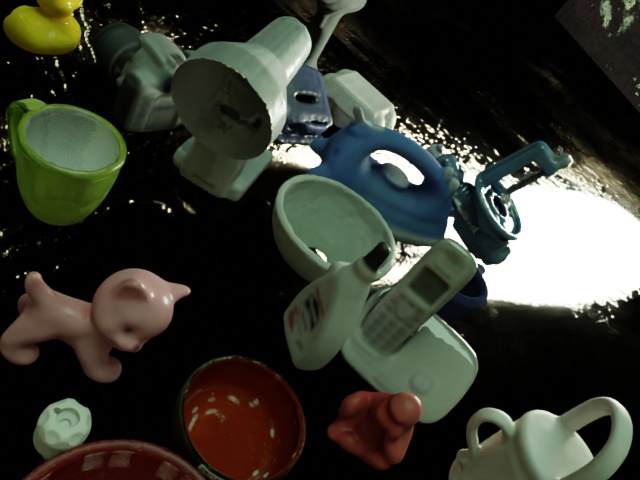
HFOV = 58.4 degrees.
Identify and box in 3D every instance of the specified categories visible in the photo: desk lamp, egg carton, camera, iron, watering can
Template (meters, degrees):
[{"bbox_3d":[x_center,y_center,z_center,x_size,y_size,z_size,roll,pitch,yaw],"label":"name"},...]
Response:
[{"bbox_3d":[-0.094,-0.152,0.669,0.118,0.213,0.203,34,37,-5],"label":"desk lamp"},{"bbox_3d":[0.061,-0.232,0.998,0.150,0.069,0.107,43,37,7],"label":"egg carton"},{"bbox_3d":[-0.213,-0.224,0.739,0.136,0.100,0.143,49,38,14],"label":"camera"},{"bbox_3d":[0.113,-0.089,0.832,0.259,0.141,0.118,24,39,-18],"label":"iron"},{"bbox_3d":[0.230,0.223,0.559,0.173,0.194,0.101,26,39,-16],"label":"watering can"}]

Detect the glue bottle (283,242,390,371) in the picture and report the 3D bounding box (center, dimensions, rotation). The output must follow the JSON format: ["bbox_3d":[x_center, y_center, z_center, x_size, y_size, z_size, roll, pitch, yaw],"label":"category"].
[{"bbox_3d":[0.019,0.058,0.575,0.037,0.173,0.078,8,46,-33],"label":"glue bottle"}]

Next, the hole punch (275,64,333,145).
[{"bbox_3d":[-0.033,-0.208,0.879,0.109,0.091,0.101,-7,56,-43],"label":"hole punch"}]

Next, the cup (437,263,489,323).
[{"bbox_3d":[0.161,0.069,0.745,0.118,0.095,0.091,-16,62,-47],"label":"cup"}]

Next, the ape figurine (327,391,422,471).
[{"bbox_3d":[0.063,0.176,0.556,0.076,0.092,0.077,2,50,-38],"label":"ape figurine"}]

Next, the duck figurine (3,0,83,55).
[{"bbox_3d":[-0.339,-0.287,0.715,0.077,0.086,0.105,40,37,3],"label":"duck figurine"}]

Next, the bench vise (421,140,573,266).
[{"bbox_3d":[0.257,-0.084,0.879,0.207,0.219,0.121,32,37,-7],"label":"bench vise"}]

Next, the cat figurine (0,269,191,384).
[{"bbox_3d":[-0.177,0.056,0.464,0.128,0.117,0.067,19,41,-24],"label":"cat figurine"}]

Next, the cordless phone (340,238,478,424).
[{"bbox_3d":[0.121,0.096,0.610,0.147,0.185,0.094,39,37,2],"label":"cordless phone"}]

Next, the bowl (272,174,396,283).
[{"bbox_3d":[0.006,0.003,0.705,0.168,0.074,0.167,22,40,-20],"label":"bowl"}]

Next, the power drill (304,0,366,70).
[{"bbox_3d":[0.000,-0.368,0.975,0.075,0.208,0.230,38,37,0],"label":"power drill"}]
